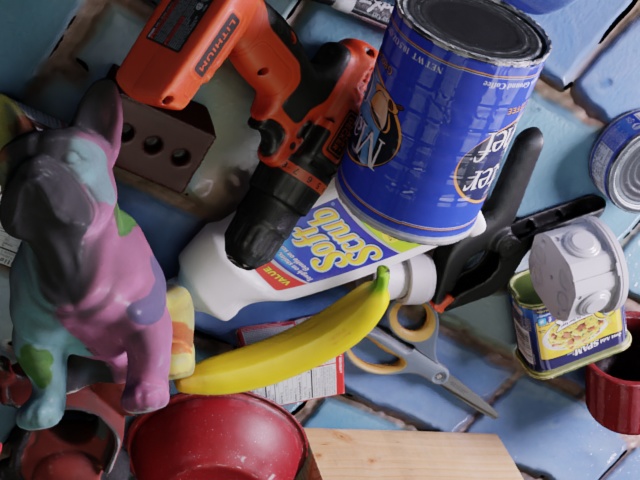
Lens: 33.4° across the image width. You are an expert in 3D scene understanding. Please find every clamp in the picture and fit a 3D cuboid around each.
[{"bbox_3d":[0.160,-0.003,0.895,0.120,0.039,0.172,30,109,-28],"label":"clamp"}]

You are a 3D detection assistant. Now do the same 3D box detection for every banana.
[{"bbox_3d":[-0.020,0.079,0.847,0.198,0.037,0.069,-30,134,12],"label":"banana"}]

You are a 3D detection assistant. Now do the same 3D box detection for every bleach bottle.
[{"bbox_3d":[-0.005,0.001,0.827,0.251,0.068,0.102,-26,116,2],"label":"bleach bottle"}]

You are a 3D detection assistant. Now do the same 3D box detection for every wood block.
[{"bbox_3d":[0.078,0.240,0.995,0.205,0.090,0.091,6,121,-21],"label":"wood block"}]

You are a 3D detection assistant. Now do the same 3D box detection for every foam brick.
[{"bbox_3d":[-0.120,-0.077,0.746,0.078,0.051,0.053,22,113,-29],"label":"foam brick"}]

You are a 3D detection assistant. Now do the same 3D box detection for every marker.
[{"bbox_3d":[0.038,-0.164,0.761,0.121,0.020,0.020,15,116,-26],"label":"marker"}]

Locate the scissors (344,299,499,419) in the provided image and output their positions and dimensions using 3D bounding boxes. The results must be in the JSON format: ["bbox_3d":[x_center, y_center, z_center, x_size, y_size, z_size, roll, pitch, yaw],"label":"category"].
[{"bbox_3d":[0.111,0.103,0.962,0.201,0.016,0.096,21,113,-28],"label":"scissors"}]

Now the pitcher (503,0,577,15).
[{"bbox_3d":[0.071,-0.235,0.670,0.242,0.149,0.145,23,97,-33],"label":"pitcher"}]

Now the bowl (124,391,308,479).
[{"bbox_3d":[-0.089,0.201,0.915,0.162,0.055,0.162,-2,129,-3],"label":"bowl"}]

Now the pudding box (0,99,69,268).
[{"bbox_3d":[-0.220,-0.039,0.748,0.089,0.039,0.114,23,115,-31],"label":"pudding box"}]

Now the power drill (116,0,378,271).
[{"bbox_3d":[-0.047,-0.085,0.712,0.187,0.057,0.184,35,84,-52],"label":"power drill"}]

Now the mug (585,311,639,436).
[{"bbox_3d":[0.296,0.119,0.997,0.117,0.093,0.081,-44,140,-33],"label":"mug"}]

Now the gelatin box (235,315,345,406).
[{"bbox_3d":[-0.025,0.103,0.909,0.089,0.030,0.073,-9,125,-10],"label":"gelatin box"}]

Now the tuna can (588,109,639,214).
[{"bbox_3d":[0.271,-0.065,0.891,0.086,0.034,0.086,-9,125,-13],"label":"tuna can"}]

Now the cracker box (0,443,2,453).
[{"bbox_3d":[-0.364,0.216,0.826,0.164,0.072,0.214,26,116,-15],"label":"cracker box"}]

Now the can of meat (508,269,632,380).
[{"bbox_3d":[0.220,0.064,0.946,0.102,0.057,0.084,-20,124,-6],"label":"can of meat"}]

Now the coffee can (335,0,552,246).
[{"bbox_3d":[0.077,-0.082,0.699,0.102,0.103,0.140,4,128,-20],"label":"coffee can"}]
